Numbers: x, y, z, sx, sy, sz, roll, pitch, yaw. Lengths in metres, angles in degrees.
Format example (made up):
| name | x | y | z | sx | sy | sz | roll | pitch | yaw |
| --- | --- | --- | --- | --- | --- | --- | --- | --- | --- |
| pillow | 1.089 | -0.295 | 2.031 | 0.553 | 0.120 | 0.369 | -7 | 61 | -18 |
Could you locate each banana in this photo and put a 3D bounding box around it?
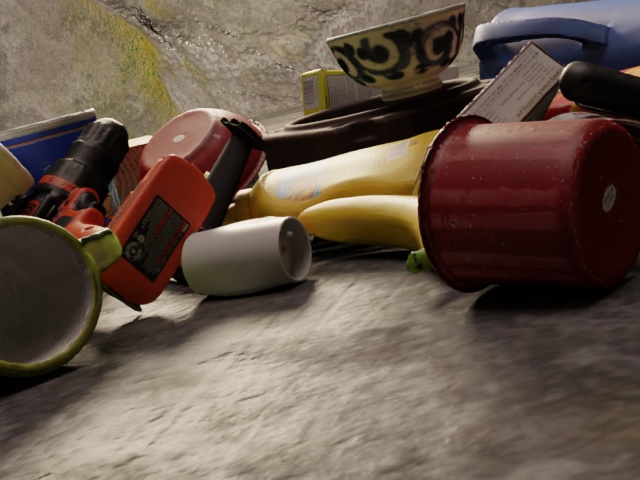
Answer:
| name | x | y | z | sx | sy | sz | roll | pitch | yaw |
| --- | --- | --- | --- | --- | --- | --- | --- | --- | --- |
| banana | 0.048 | -0.010 | 0.683 | 0.069 | 0.037 | 0.198 | -2 | 6 | -20 |

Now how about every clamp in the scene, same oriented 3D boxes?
| name | x | y | z | sx | sy | sz | roll | pitch | yaw |
| --- | --- | --- | --- | --- | --- | --- | --- | --- | --- |
| clamp | 0.235 | -0.083 | 0.684 | 0.171 | 0.039 | 0.120 | 17 | 15 | 7 |

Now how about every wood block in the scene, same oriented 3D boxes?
| name | x | y | z | sx | sy | sz | roll | pitch | yaw |
| --- | --- | --- | --- | --- | --- | --- | --- | --- | --- |
| wood block | -0.227 | -0.072 | 1.289 | 0.090 | 0.090 | 0.206 | -17 | 10 | -13 |

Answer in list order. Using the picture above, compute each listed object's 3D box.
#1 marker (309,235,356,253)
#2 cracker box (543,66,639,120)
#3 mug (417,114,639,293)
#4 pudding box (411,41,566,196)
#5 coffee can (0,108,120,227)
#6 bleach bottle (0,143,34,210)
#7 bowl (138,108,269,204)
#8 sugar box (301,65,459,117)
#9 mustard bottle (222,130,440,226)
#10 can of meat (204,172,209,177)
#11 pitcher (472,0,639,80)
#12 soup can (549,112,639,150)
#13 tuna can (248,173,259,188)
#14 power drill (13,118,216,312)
| name | x | y | z | sx | sy | sz | roll | pitch | yaw |
| --- | --- | --- | --- | --- | --- | --- | --- | --- | --- |
| marker | -0.005 | 0.001 | 0.777 | 0.121 | 0.020 | 0.020 | -11 | 10 | 18 |
| cracker box | 0.240 | -0.097 | 0.823 | 0.214 | 0.072 | 0.164 | -10 | 11 | 28 |
| mug | 0.115 | -0.014 | 0.536 | 0.082 | 0.093 | 0.117 | 2 | -17 | 43 |
| pudding box | 0.112 | -0.067 | 0.717 | 0.113 | 0.039 | 0.090 | -48 | -13 | -21 |
| coffee can | -0.227 | -0.034 | 0.930 | 0.103 | 0.140 | 0.103 | -14 | 10 | 2 |
| bleach bottle | -0.341 | 0.013 | 0.815 | 0.103 | 0.068 | 0.250 | 33 | 75 | 30 |
| bowl | -0.134 | -0.086 | 1.113 | 0.162 | 0.055 | 0.162 | -23 | 38 | 19 |
| sugar box | 0.068 | -0.135 | 1.125 | 0.175 | 0.093 | 0.048 | -7 | 6 | -33 |
| mustard bottle | 0.010 | -0.034 | 0.831 | 0.192 | 0.058 | 0.096 | -11 | 25 | 17 |
| can of meat | -0.130 | -0.021 | 0.966 | 0.084 | 0.057 | 0.102 | -18 | 10 | -8 |
| pitcher | 0.288 | -0.193 | 1.116 | 0.149 | 0.145 | 0.243 | -37 | 24 | -32 |
| soup can | 0.162 | -0.041 | 0.634 | 0.068 | 0.068 | 0.102 | -14 | 10 | 3 |
| tuna can | -0.109 | -0.060 | 1.213 | 0.086 | 0.034 | 0.086 | -14 | 10 | 2 |
| power drill | -0.161 | -0.020 | 0.797 | 0.188 | 0.057 | 0.184 | 0 | 56 | 49 |
